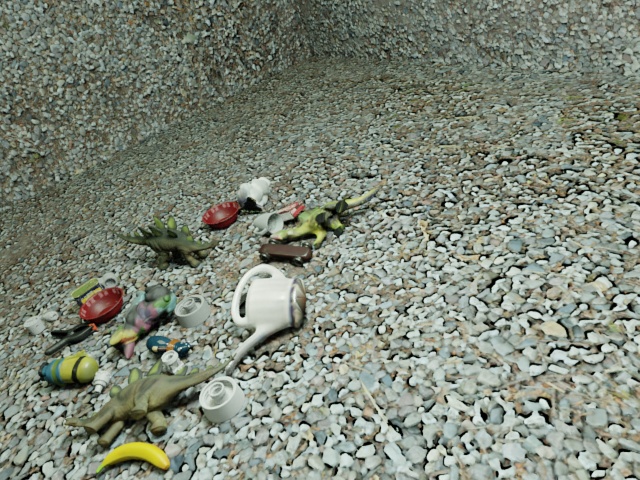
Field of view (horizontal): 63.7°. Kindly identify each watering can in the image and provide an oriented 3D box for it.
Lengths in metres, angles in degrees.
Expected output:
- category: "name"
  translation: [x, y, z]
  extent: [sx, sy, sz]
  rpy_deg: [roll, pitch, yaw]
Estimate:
- category: "watering can"
  translation: [-0.153, 0.220, 1.486]
  extent: [0.224, 0.356, 0.101]
  rpy_deg: [-3, -37, 11]

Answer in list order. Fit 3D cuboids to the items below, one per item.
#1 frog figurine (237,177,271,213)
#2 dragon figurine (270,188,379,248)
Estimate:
- category: "frog figurine"
  translation: [-0.273, -0.197, 2.138]
  extent: [0.136, 0.163, 0.121]
  rpy_deg: [30, -43, -29]
- category: "dragon figurine"
  translation: [0.006, -0.095, 1.884]
  extent: [0.414, 0.120, 0.244]
  rpy_deg: [-32, 26, -21]
